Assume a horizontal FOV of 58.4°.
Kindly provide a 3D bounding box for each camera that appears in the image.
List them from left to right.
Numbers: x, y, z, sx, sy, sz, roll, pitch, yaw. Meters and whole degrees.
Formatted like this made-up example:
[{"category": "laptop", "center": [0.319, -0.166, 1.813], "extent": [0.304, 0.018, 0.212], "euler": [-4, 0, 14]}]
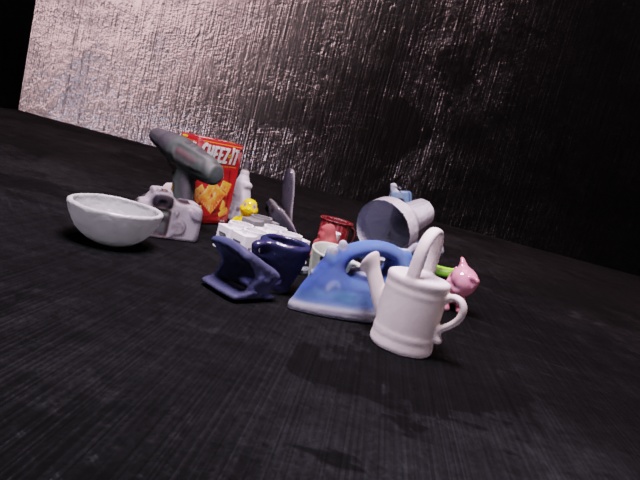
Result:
[{"category": "camera", "center": [-0.335, -0.066, 1.228], "extent": [0.144, 0.101, 0.136], "euler": [9, 11, -29]}]

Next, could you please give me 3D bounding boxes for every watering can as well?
[{"category": "watering can", "center": [0.142, 0.071, 0.882], "extent": [0.172, 0.194, 0.101], "euler": [16, 10, 6]}]

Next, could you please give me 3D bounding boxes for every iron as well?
[{"category": "iron", "center": [0.071, 0.060, 0.996], "extent": [0.259, 0.141, 0.118], "euler": [8, 12, -35]}]

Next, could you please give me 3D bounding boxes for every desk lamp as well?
[{"category": "desk lamp", "center": [0.155, 0.018, 1.150], "extent": [0.117, 0.213, 0.204], "euler": [21, 11, 32]}]

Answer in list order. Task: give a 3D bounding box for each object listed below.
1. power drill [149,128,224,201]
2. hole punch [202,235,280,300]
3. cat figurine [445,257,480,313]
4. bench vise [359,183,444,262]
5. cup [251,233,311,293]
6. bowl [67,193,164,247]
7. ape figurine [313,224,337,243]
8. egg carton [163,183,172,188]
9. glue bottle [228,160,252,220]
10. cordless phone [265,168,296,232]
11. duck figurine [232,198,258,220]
[{"category": "power drill", "center": [-0.331, -0.139, 1.330], "extent": [0.228, 0.208, 0.076], "euler": [20, 11, 27]}, {"category": "hole punch", "center": [-0.126, 0.044, 0.946], "extent": [0.108, 0.091, 0.101], "euler": [23, 13, 40]}, {"category": "cat figurine", "center": [0.295, 0.093, 1.218], "extent": [0.067, 0.118, 0.128], "euler": [15, 10, 1]}, {"category": "bench vise", "center": [0.215, -0.025, 1.466], "extent": [0.208, 0.220, 0.121], "euler": [12, 10, -14]}, {"category": "cup", "center": [-0.079, 0.044, 1.004], "extent": [0.118, 0.095, 0.091], "euler": [4, 14, -47]}, {"category": "bowl", "center": [-0.376, -0.030, 1.044], "extent": [0.167, 0.075, 0.167], "euler": [14, 10, -2]}, {"category": "ape figurine", "center": [0.013, 0.005, 1.372], "extent": [0.076, 0.092, 0.078], "euler": [16, 10, 6]}, {"category": "egg carton", "center": [-0.359, -0.110, 1.540], "extent": [0.107, 0.069, 0.151], "euler": [18, 10, 20]}, {"category": "glue bottle", "center": [-0.219, -0.137, 1.593], "extent": [0.077, 0.173, 0.037], "euler": [21, 12, 35]}, {"category": "cordless phone", "center": [-0.097, -0.108, 1.570], "extent": [0.094, 0.185, 0.147], "euler": [11, 10, -18]}, {"category": "duck figurine", "center": [-0.189, -0.067, 1.498], "extent": [0.077, 0.086, 0.104], "euler": [14, 10, -6]}]
